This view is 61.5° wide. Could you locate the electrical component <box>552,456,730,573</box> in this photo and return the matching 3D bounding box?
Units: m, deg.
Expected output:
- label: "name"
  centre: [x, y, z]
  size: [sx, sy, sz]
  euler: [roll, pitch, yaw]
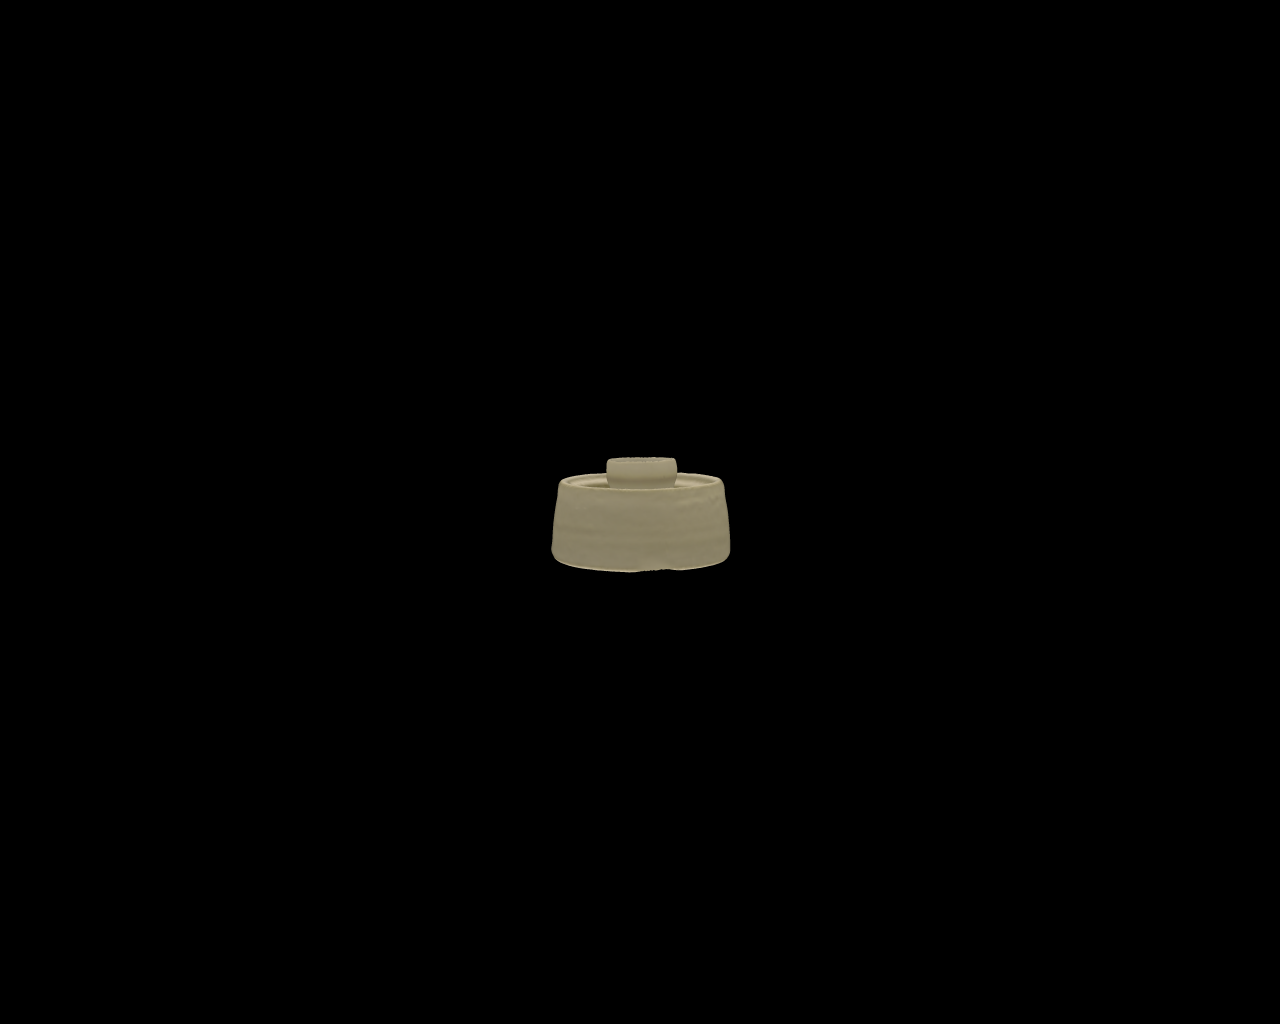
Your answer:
- label: "electrical component"
  centre: [0.001, -0.003, 0.650]
  size: [0.108, 0.060, 0.108]
  euler: [0, 7, 0]
